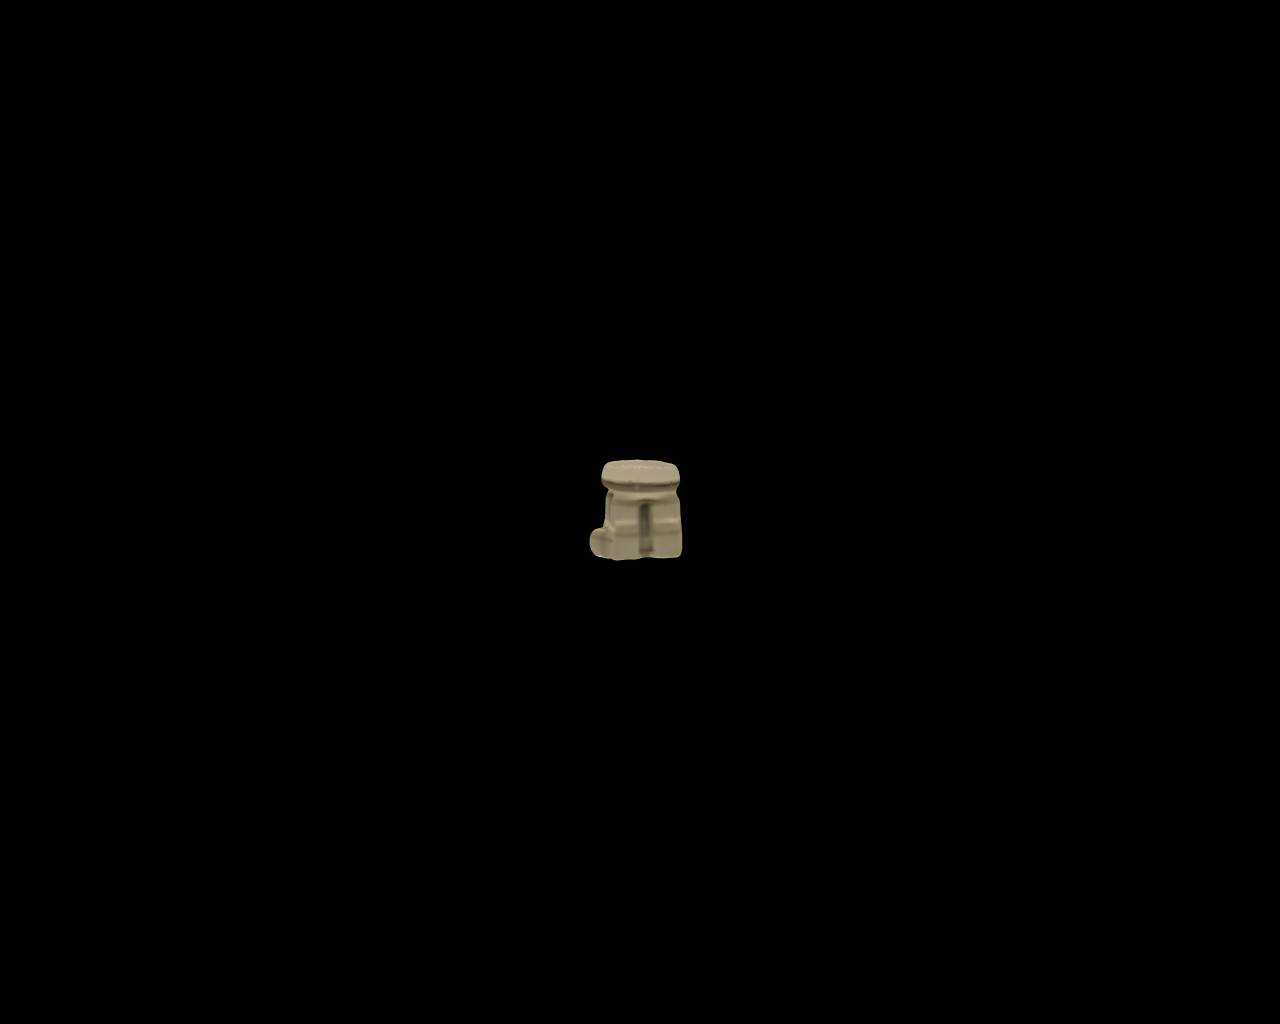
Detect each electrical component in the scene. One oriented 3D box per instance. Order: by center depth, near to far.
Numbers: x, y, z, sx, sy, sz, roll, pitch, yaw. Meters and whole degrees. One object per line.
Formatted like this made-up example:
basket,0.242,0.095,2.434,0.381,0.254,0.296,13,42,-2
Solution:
electrical component,0.001,-0.003,0.650,0.066,0.055,0.048,-2,12,-11
